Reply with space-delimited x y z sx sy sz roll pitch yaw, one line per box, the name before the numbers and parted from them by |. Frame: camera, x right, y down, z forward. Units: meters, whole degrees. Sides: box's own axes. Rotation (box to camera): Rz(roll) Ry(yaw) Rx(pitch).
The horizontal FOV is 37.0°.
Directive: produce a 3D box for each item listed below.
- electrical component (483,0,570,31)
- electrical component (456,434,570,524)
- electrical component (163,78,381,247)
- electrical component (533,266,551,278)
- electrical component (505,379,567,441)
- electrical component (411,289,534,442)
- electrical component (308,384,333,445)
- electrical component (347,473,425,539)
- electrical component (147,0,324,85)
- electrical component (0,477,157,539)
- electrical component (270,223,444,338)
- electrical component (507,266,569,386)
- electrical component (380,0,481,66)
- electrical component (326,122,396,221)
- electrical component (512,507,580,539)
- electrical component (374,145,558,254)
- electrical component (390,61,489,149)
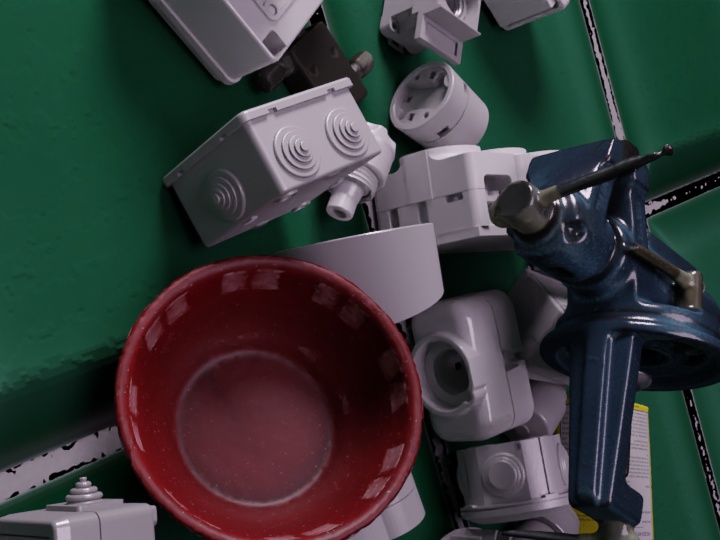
electrical component | 0.118 -0.240 0.828 0.096 0.062 0.061 47 53 -27
electrical component | 0.105 0.141 0.729 0.080 0.080 0.051 1 76 -44
electrical component | -0.048 -0.059 0.607 0.100 0.100 0.048 -28 89 -44
electrical component | 0.158 -0.006 0.834 0.066 0.048 0.055 24 59 -39
electrical component | 0.133 0.096 0.791 0.078 0.040 0.040 -47 114 -45
electrical component | 0.073 0.066 0.730 0.059 0.054 0.095 -12 90 -45
electrical component | -0.024 0.092 0.637 0.066 0.048 0.055 38 50 -33
electrical component | -0.014 0.168 0.626 0.138 0.052 0.073 -26 100 -43
electrical component | -0.074 -0.186 0.635 0.108 0.056 0.108 49 52 -26
electrical component | -0.136 0.147 0.505 0.061 0.062 0.096 1 81 -44
electrical component | 0.000 0.000 0.643 0.099 0.099 0.064 -29 108 -43
electrical component | 0.152 0.050 0.786 0.096 0.061 0.061 20 112 -31
electrical component | 0.050 -0.183 0.750 0.042 0.064 0.081 25 65 -38
electrical component | -0.004 -0.062 0.688 0.043 0.043 0.062 36 60 -34
electrical component | 0.126 0.192 0.762 0.055 0.045 0.045 -45 113 -40
electrical component | 0.093 -0.049 0.746 0.150 0.089 0.061 -4 84 -45
electrical component | 0.057 -0.109 0.750 0.047 0.055 0.055 34 60 -39
